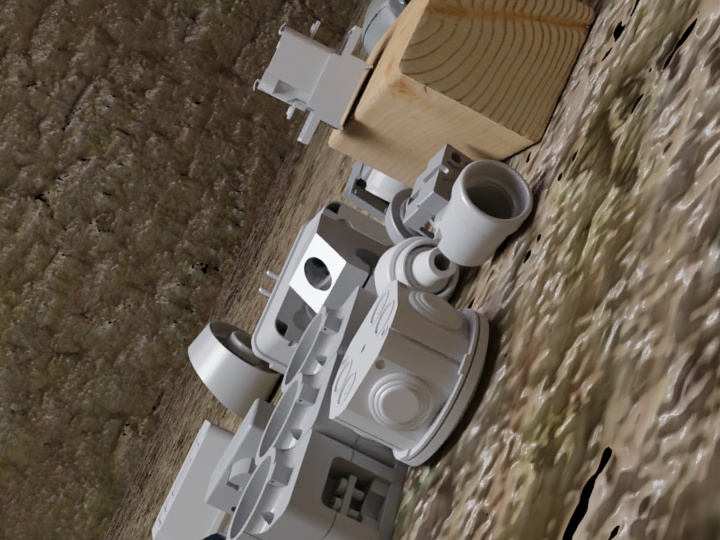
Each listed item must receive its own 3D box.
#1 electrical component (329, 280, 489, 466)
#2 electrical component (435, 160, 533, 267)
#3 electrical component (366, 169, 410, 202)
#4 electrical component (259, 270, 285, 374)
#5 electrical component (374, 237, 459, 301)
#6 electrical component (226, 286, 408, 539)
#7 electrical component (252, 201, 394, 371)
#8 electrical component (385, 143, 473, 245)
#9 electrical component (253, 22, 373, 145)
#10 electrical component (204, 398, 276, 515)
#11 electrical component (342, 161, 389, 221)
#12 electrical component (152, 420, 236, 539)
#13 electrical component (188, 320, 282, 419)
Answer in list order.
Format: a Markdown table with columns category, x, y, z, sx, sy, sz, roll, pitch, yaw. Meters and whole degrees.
| category | x | y | z | sx | sy | sz | roll | pitch | yaw |
| --- | --- | --- | --- | --- | --- | --- | --- | --- | --- |
| electrical component | 0.023 | 0.048 | 0.514 | 0.080 | 0.051 | 0.080 | -60 | 9 | 17 |
| electrical component | 0.062 | -0.028 | 0.556 | 0.046 | 0.040 | 0.040 | 119 | 173 | -54 |
| electrical component | 0.035 | -0.078 | 0.832 | 0.055 | 0.045 | 0.045 | -63 | 9 | 5 |
| electrical component | -0.050 | 0.025 | 0.920 | 0.052 | 0.074 | 0.138 | -51 | 15 | 54 |
| electrical component | 0.035 | 0.002 | 0.606 | 0.043 | 0.043 | 0.062 | -66 | 11 | -18 |
| electrical component | -0.016 | 0.093 | 0.577 | 0.089 | 0.062 | 0.150 | -53 | 13 | 45 |
| electrical component | -0.018 | 0.020 | 0.742 | 0.057 | 0.078 | 0.113 | -41 | 24 | 60 |
| electrical component | 0.047 | -0.037 | 0.648 | 0.055 | 0.048 | 0.066 | -43 | 21 | 44 |
| electrical component | -0.032 | -0.125 | 0.699 | 0.081 | 0.064 | 0.042 | -65 | 8 | 3 |
| electrical component | -0.079 | 0.154 | 0.796 | 0.083 | 0.047 | 0.075 | -59 | 10 | 25 |
| electrical component | 0.022 | -0.085 | 0.923 | 0.064 | 0.042 | 0.081 | -46 | 18 | 37 |
| electrical component | -0.134 | 0.196 | 0.954 | 0.113 | 0.057 | 0.078 | -65 | 9 | -10 |
| electrical component | -0.127 | 0.099 | 1.086 | 0.064 | 0.099 | 0.099 | -55 | 10 | 10 |
